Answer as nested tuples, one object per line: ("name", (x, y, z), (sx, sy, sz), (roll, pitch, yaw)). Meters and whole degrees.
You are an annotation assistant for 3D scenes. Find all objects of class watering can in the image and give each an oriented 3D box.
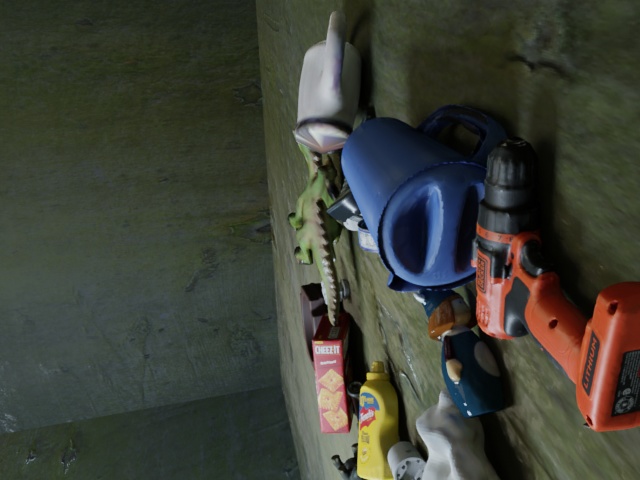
("watering can", (0.016, -0.263, 0.929), (0.104, 0.225, 0.347), (7, -2, -2))

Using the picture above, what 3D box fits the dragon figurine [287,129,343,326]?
("dragon figurine", (0.003, -0.053, 1.058), (0.122, 0.418, 0.238), (-10, -27, -9))

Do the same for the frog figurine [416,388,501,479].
("frog figurine", (0.157, 0.250, 0.562), (0.123, 0.162, 0.134), (13, -26, 26))
